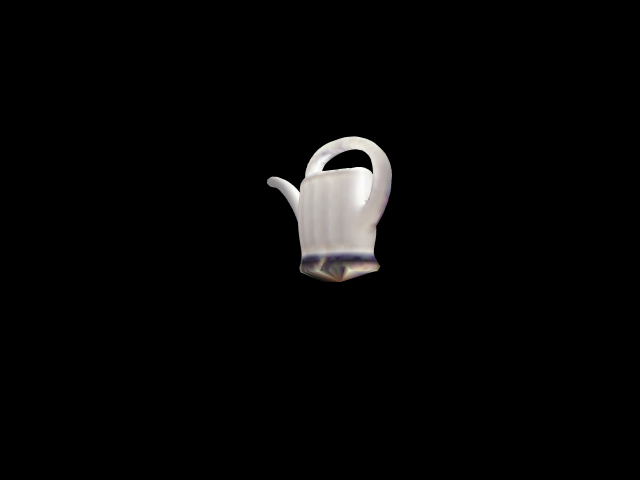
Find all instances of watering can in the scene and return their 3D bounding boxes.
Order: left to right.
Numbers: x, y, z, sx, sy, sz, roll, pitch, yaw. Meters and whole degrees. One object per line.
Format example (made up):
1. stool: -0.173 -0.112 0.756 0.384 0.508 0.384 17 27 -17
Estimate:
1. watering can: 0.003 -0.043 0.850 0.104 0.226 0.345 5 -9 -32
